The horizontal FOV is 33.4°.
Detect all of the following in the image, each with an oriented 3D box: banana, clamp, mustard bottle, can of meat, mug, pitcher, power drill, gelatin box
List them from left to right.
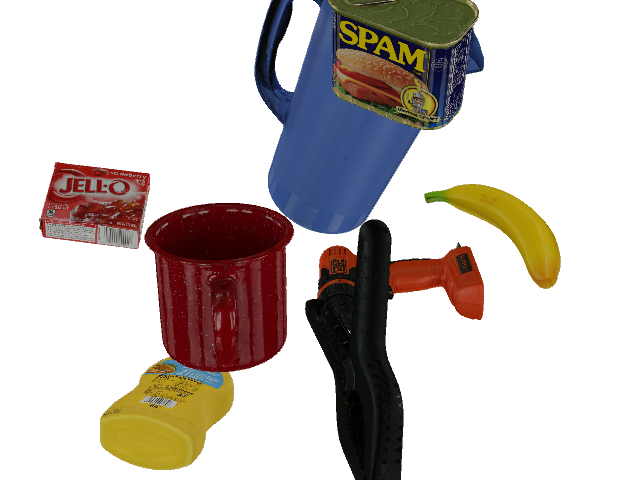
[{"bbox_3d":[-0.204,-0.033,0.972,0.089,0.073,0.030,8,-43,-6],"label":"gelatin box"},{"bbox_3d":[-0.140,0.158,1.071,0.096,0.058,0.191,7,20,13],"label":"mustard bottle"},{"bbox_3d":[-0.061,0.036,0.671,0.093,0.081,0.117,-4,25,-8],"label":"mug"},{"bbox_3d":[0.024,-0.125,0.969,0.144,0.149,0.243,-13,-34,-32],"label":"pitcher"},{"bbox_3d":[0.035,0.099,0.838,0.036,0.210,0.165,0,-34,-18],"label":"clamp"},{"bbox_3d":[0.089,0.058,1.225,0.187,0.057,0.184,-1,28,-1],"label":"power drill"},{"bbox_3d":[0.056,-0.134,0.755,0.102,0.084,0.057,25,54,21],"label":"can of meat"},{"bbox_3d":[0.188,-0.012,1.074,0.069,0.037,0.198,-34,39,-13],"label":"banana"}]
